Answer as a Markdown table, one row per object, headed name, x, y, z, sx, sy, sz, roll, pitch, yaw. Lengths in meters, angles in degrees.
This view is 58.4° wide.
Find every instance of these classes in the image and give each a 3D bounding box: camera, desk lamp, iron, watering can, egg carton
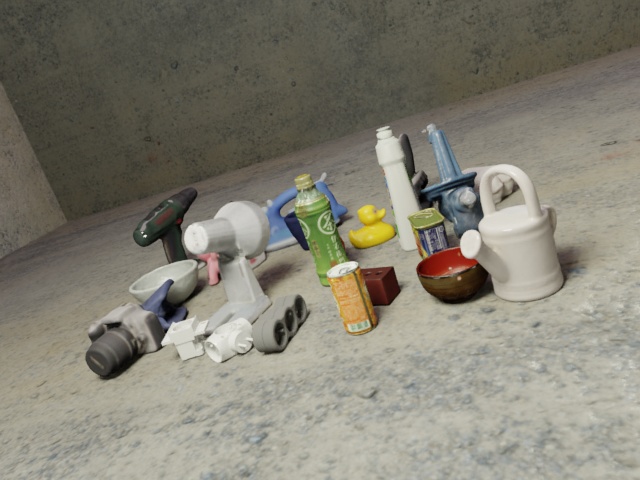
| name | x | y | z | sx | sy | sz | roll | pitch | yaw |
| --- | --- | --- | --- | --- | --- | --- | --- | --- | --- |
| camera | -0.391 | 0.189 | 1.088 | 0.142 | 0.101 | 0.137 | -11 | 18 | 26 |
| desk lamp | -0.172 | 0.045 | 1.111 | 0.117 | 0.214 | 0.204 | -10 | 18 | 28 |
| iron | -0.067 | -0.073 | 1.508 | 0.258 | 0.141 | 0.118 | -23 | 17 | -12 |
| watering can | 0.279 | -0.013 | 0.830 | 0.100 | 0.194 | 0.173 | -5 | 21 | 40 |
| egg carton | 0.365 | -0.125 | 1.322 | 0.107 | 0.069 | 0.149 | -31 | 20 | -37 |

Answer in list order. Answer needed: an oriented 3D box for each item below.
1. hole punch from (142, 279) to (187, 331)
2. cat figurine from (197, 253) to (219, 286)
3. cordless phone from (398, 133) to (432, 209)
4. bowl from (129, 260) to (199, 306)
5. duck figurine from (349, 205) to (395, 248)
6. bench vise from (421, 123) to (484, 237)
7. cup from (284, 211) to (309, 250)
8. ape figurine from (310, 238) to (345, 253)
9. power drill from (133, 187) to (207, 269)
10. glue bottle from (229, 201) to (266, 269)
| name | x | y | z | sx | sy | sz | roll | pitch | yaw |
| --- | --- | --- | --- | --- | --- | --- | --- | --- | --- |
| hole punch | -0.344 | 0.144 | 1.202 | 0.101 | 0.091 | 0.108 | -19 | 16 | 1 |
| cat figurine | -0.268 | 0.038 | 1.414 | 0.067 | 0.118 | 0.127 | -23 | 17 | -14 |
| cordless phone | 0.210 | -0.161 | 1.407 | 0.094 | 0.185 | 0.148 | -13 | 17 | 19 |
| bowl | -0.354 | 0.113 | 1.341 | 0.167 | 0.075 | 0.167 | -17 | 16 | 6 |
| duck figurine | 0.109 | -0.035 | 1.286 | 0.104 | 0.086 | 0.077 | -19 | 16 | -2 |
| bench vise | 0.278 | -0.130 | 1.166 | 0.122 | 0.220 | 0.207 | -24 | 17 | -15 |
| cup | -0.021 | -0.027 | 1.390 | 0.117 | 0.095 | 0.092 | -5 | 21 | 40 |
| ape figurine | 0.012 | 0.004 | 1.257 | 0.078 | 0.092 | 0.076 | -18 | 16 | 3 |
| power drill | -0.385 | -0.011 | 1.543 | 0.075 | 0.209 | 0.230 | -6 | 21 | 38 |
| glue bottle | -0.189 | -0.014 | 1.396 | 0.037 | 0.173 | 0.078 | -8 | 20 | 33 |
